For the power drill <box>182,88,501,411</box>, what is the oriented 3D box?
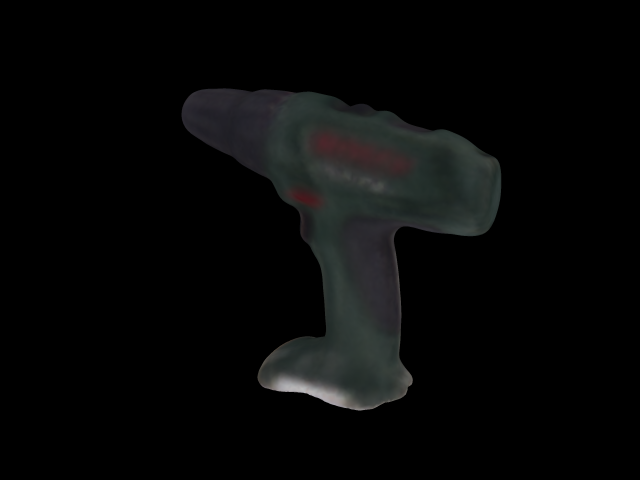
[{"bbox_3d":[0.004,0.001,0.400,0.229,0.208,0.076,6,15,23],"label":"power drill"}]
